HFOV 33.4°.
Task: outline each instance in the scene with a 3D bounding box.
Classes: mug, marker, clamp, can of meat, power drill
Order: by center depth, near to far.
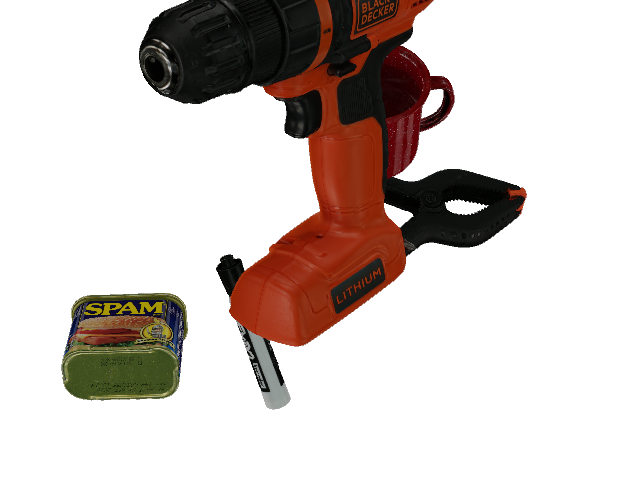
[{"bbox_3d":[-0.008,-0.045,0.513,0.057,0.188,0.184,25,39,33],"label":"power drill"},{"bbox_3d":[-0.048,0.065,0.760,0.020,0.121,0.020,-16,21,6],"label":"marker"},{"bbox_3d":[0.053,-0.106,0.880,0.117,0.093,0.081,-14,-35,-9],"label":"mug"},{"bbox_3d":[-0.167,0.091,0.915,0.102,0.057,0.084,-1,29,-3],"label":"can of meat"},{"bbox_3d":[0.105,-0.022,1.061,0.210,0.164,0.036,-1,-39,-6],"label":"clamp"}]
